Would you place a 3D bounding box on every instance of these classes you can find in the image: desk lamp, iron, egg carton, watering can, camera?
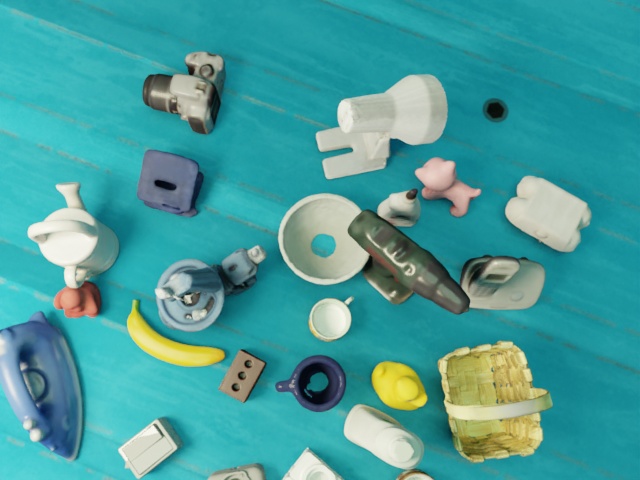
[{"bbox_3d":[0.104,-0.201,1.023,0.203,0.213,0.118,-14,78,-5],"label":"desk lamp"},{"bbox_3d":[-0.470,0.246,0.933,0.119,0.141,0.258,-25,80,-8],"label":"iron"},{"bbox_3d":[0.429,-0.048,1.079,0.150,0.069,0.107,30,78,4],"label":"egg carton"},{"bbox_3d":[-0.420,-0.010,0.965,0.101,0.194,0.173,-26,80,-8],"label":"watering can"},{"bbox_3d":[-0.258,-0.291,1.083,0.137,0.101,0.143,11,77,0],"label":"camera"}]

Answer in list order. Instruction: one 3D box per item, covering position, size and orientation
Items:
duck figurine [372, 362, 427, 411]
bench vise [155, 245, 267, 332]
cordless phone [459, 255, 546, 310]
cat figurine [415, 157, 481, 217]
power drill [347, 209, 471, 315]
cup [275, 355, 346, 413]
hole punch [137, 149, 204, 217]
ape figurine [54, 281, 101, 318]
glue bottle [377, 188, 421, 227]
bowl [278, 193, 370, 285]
[{"bbox_3d":[0.141,0.253,0.990,0.104,0.086,0.077,36,78,5],"label":"duck figurine"},{"bbox_3d":[-0.193,0.061,0.948,0.121,0.220,0.207,38,79,6],"label":"bench vise"},{"bbox_3d":[0.329,0.066,0.990,0.147,0.185,0.094,0,77,-2],"label":"cordless phone"},{"bbox_3d":[0.237,-0.107,1.058,0.127,0.118,0.067,28,78,4],"label":"cat figurine"},{"bbox_3d":[0.141,0.049,0.972,0.229,0.208,0.076,42,79,7],"label":"power drill"},{"bbox_3d":[-0.017,0.246,0.979,0.118,0.095,0.092,-6,78,-4],"label":"cup"},{"bbox_3d":[-0.273,-0.102,1.046,0.108,0.091,0.101,14,77,1],"label":"hole punch"},{"bbox_3d":[-0.422,0.105,0.992,0.078,0.092,0.076,33,78,5],"label":"ape figurine"},{"bbox_3d":[0.148,-0.062,1.015,0.078,0.173,0.037,2,77,-2],"label":"glue bottle"},{"bbox_3d":[0.010,0.004,1.045,0.167,0.075,0.167,1,78,-3],"label":"bowl"}]
